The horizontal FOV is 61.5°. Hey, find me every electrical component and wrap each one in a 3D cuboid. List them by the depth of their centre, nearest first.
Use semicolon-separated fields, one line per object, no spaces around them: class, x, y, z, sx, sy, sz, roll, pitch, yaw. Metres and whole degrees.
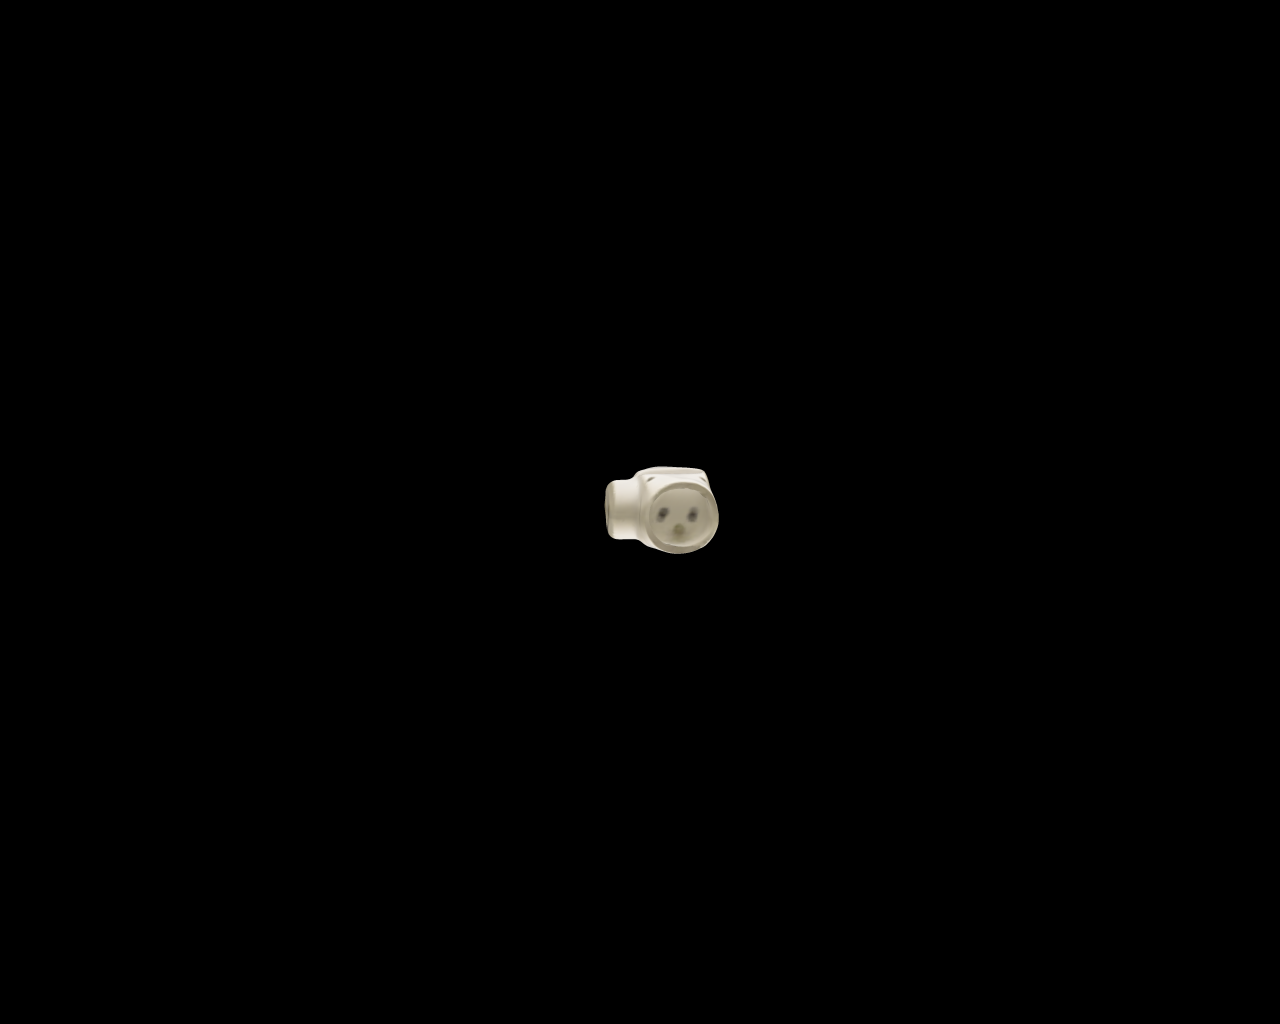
electrical component;0.001;-0.003;0.650;0.079;0.043;0.077;-1;9;-7
